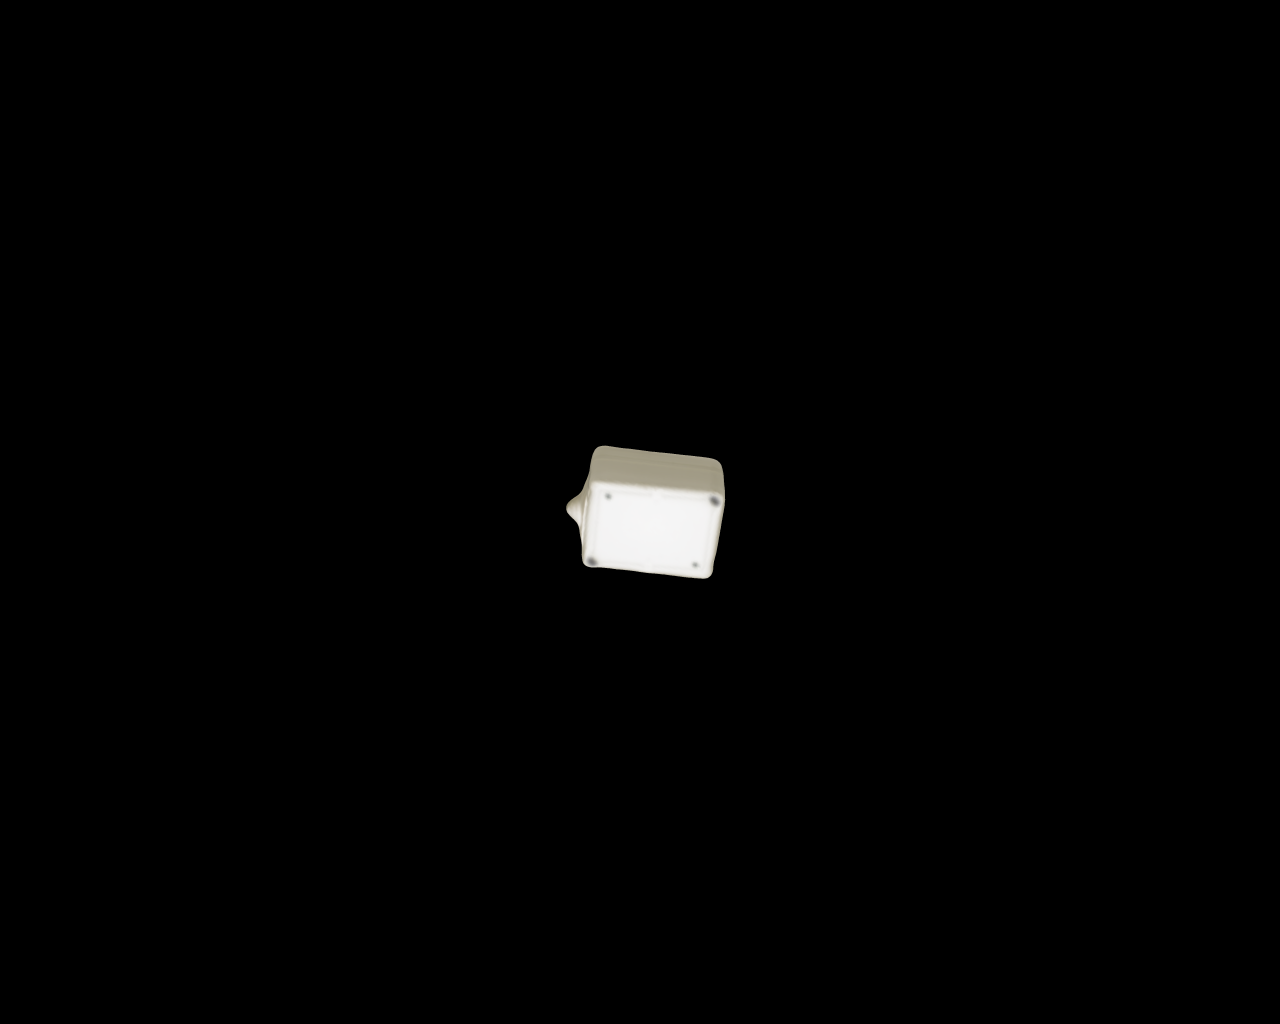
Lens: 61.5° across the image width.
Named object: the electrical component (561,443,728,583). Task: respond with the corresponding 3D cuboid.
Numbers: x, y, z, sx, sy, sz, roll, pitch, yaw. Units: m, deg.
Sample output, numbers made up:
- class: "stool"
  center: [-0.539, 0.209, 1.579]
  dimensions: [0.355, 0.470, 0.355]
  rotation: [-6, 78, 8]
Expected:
- class: "electrical component"
  center: [0.001, -0.003, 0.650]
  dimensions: [0.096, 0.061, 0.061]
  rotation: [6, 27, -3]
